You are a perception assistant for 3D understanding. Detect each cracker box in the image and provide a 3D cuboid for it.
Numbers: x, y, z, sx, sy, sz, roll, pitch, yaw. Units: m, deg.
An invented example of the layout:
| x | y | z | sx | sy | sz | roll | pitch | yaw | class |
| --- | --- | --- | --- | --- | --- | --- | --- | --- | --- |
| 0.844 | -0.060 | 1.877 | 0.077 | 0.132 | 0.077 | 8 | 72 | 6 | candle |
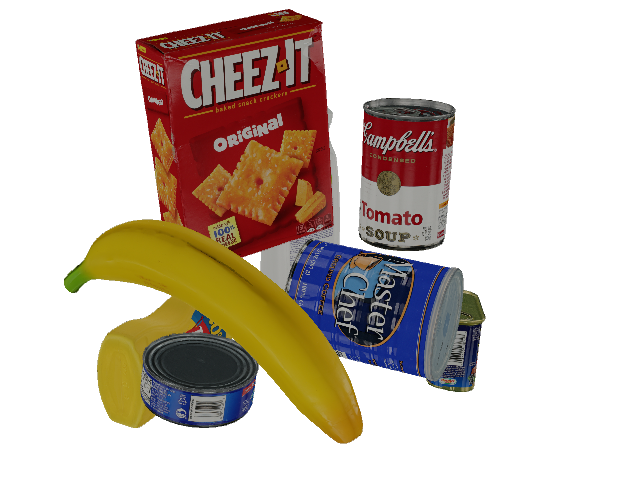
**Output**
| x | y | z | sx | sy | sz | roll | pitch | yaw | class |
| --- | --- | --- | --- | --- | --- | --- | --- | --- | --- |
| -0.074 | -0.094 | 1.006 | 0.164 | 0.214 | 0.072 | -18 | 29 | -27 | cracker box |

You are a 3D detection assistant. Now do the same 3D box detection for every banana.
| x | y | z | sx | sy | sz | roll | pitch | yaw | class |
| --- | --- | --- | --- | --- | --- | --- | --- | --- | --- |
| -0.055 | 0.037 | 0.584 | 0.198 | 0.070 | 0.037 | 28 | 39 | 19 | banana |

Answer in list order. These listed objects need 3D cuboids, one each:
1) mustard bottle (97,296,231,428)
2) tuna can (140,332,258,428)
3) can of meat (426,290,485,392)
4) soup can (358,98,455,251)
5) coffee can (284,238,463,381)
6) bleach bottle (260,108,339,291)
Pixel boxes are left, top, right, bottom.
| x | y | z | sx | sy | sz | roll | pitch | yaw | class |
| --- | --- | --- | --- | --- | --- | --- | --- | --- | --- |
| -0.138 | 0.102 | 1.052 | 0.058 | 0.096 | 0.191 | 10 | 23 | 26 | mustard bottle |
| -0.090 | 0.103 | 0.792 | 0.086 | 0.034 | 0.086 | 8 | 22 | -3 | tuna can |
| 0.144 | 0.108 | 1.167 | 0.057 | 0.084 | 0.102 | 5 | 16 | 0 | can of meat |
| 0.063 | -0.050 | 0.799 | 0.068 | 0.102 | 0.068 | 2 | 19 | -1 | soup can |
| 0.048 | 0.061 | 0.966 | 0.140 | 0.103 | 0.102 | 12 | 4 | 18 | coffee can |
| -0.017 | -0.066 | 1.257 | 0.102 | 0.251 | 0.068 | -13 | 30 | -33 | bleach bottle |
